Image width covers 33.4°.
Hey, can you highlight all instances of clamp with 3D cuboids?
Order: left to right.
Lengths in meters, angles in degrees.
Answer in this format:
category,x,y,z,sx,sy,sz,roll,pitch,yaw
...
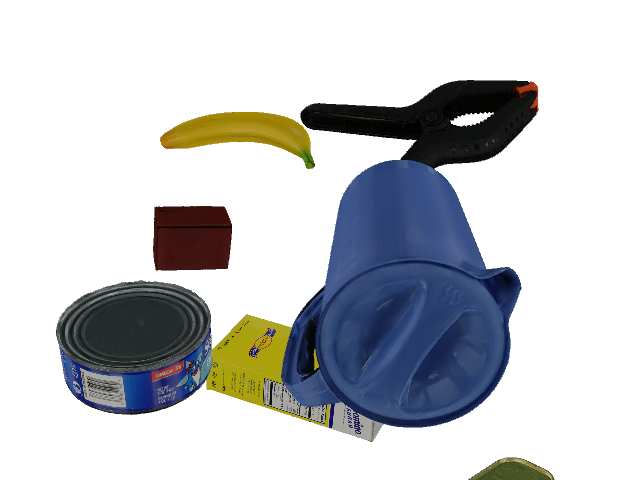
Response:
category,x,y,z,sx,sy,sz,roll,pitch,yaw
clamp,0.098,-0.088,0.942,0.210,0.164,0.036,-15,-43,-2

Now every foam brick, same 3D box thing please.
category,x,y,z,sx,sy,sz,roll,pitch,yaw
foam brick,-0.135,-0.003,1.119,0.078,0.051,0.053,-1,24,-12

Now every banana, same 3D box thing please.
category,x,y,z,sx,sy,sz,roll,pitch,yaw
banana,-0.094,-0.129,1.292,0.198,0.037,0.069,8,40,15

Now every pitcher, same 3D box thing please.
category,x,y,z,sx,sy,sz,roll,pitch,yaw
pitcher,0.056,0.031,0.831,0.149,0.145,0.243,10,24,-3

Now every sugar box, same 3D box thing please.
category,x,y,z,sx,sy,sz,roll,pitch,yaw
sugar box,-0.014,0.130,1.036,0.176,0.048,0.093,12,29,19

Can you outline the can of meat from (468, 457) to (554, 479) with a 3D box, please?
category,x,y,z,sx,sy,sz,roll,pitch,yaw
can of meat,0.148,0.243,0.888,0.101,0.084,0.058,-22,27,-37

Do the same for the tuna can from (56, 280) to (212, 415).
category,x,y,z,sx,sy,sz,roll,pitch,yaw
tuna can,-0.104,0.060,0.603,0.086,0.034,0.086,0,31,0
